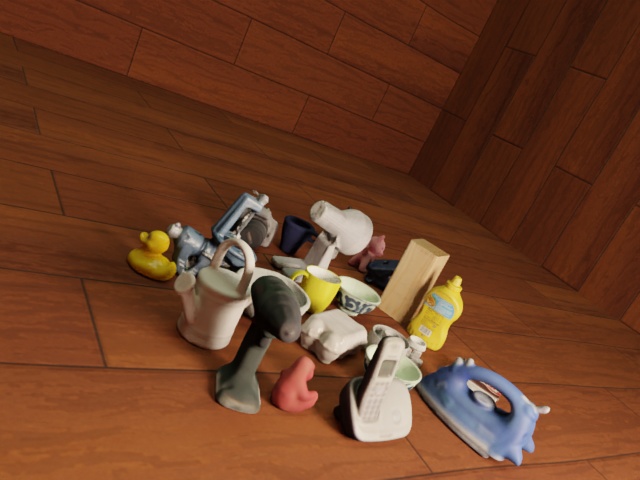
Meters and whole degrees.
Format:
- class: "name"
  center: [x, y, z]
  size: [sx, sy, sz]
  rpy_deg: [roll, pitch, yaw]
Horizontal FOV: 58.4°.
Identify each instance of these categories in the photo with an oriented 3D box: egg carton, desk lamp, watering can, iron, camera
- class: "egg carton"
  center: [0.029, 0.198, 1.188]
  size: [0.107, 0.069, 0.151]
  rpy_deg: [35, 19, 26]
- class: "desk lamp"
  center: [0.014, 0.005, 1.480]
  size: [0.204, 0.213, 0.117]
  rpy_deg: [10, 23, -42]
- class: "watering can"
  center: [-0.176, 0.089, 1.007]
  size: [0.100, 0.194, 0.173]
  rpy_deg: [30, 18, 14]
- class: "iron"
  center: [0.317, 0.314, 1.136]
  size: [0.257, 0.141, 0.119]
  rpy_deg: [36, 20, 30]
- class: "camera"
  center: [-0.186, -0.039, 1.518]
  size: [0.143, 0.101, 0.137]
  rpy_deg: [24, 17, -5]

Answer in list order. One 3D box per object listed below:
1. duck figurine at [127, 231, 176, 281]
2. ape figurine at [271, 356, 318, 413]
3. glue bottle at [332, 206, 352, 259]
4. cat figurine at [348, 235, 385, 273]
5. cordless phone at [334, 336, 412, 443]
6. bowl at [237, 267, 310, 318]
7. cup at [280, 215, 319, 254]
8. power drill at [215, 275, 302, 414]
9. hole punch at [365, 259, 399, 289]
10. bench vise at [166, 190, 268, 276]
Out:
- class: "duck figurine"
  center: [-0.330, 0.025, 1.156]
  size: [0.104, 0.086, 0.078]
  rpy_deg: [30, 18, 14]
- class: "ape figurine"
  center: [-0.037, 0.235, 0.951]
  size: [0.076, 0.092, 0.077]
  rpy_deg: [9, 24, -42]
- class: "glue bottle"
  center: [0.051, -0.022, 1.680]
  size: [0.037, 0.173, 0.078]
  rpy_deg: [34, 19, 24]
- class: "cat figurine"
  center: [0.157, 0.032, 1.764]
  size: [0.067, 0.117, 0.128]
  rpy_deg: [33, 19, 21]
- class: "cordless phone"
  center: [0.118, 0.248, 0.974]
  size: [0.148, 0.185, 0.093]
  rpy_deg: [10, 23, -41]
- class: "bowl"
  center: [-0.109, 0.128, 1.188]
  size: [0.167, 0.074, 0.167]
  rpy_deg: [24, 17, -8]
- class: "cup"
  center: [-0.061, -0.002, 1.596]
  size: [0.117, 0.095, 0.092]
  rpy_deg: [30, 18, 12]
- class: "power drill"
  center: [-0.092, 0.160, 0.896]
  size: [0.076, 0.208, 0.229]
  rpy_deg: [20, 18, -18]
- class: "hole punch"
  center: [0.193, 0.090, 1.692]
  size: [0.101, 0.091, 0.109]
  rpy_deg: [27, 17, 4]
- class: "bench vise"
  center: [-0.205, -0.010, 1.207]
  size: [0.208, 0.219, 0.121]
  rpy_deg: [8, 24, -44]
